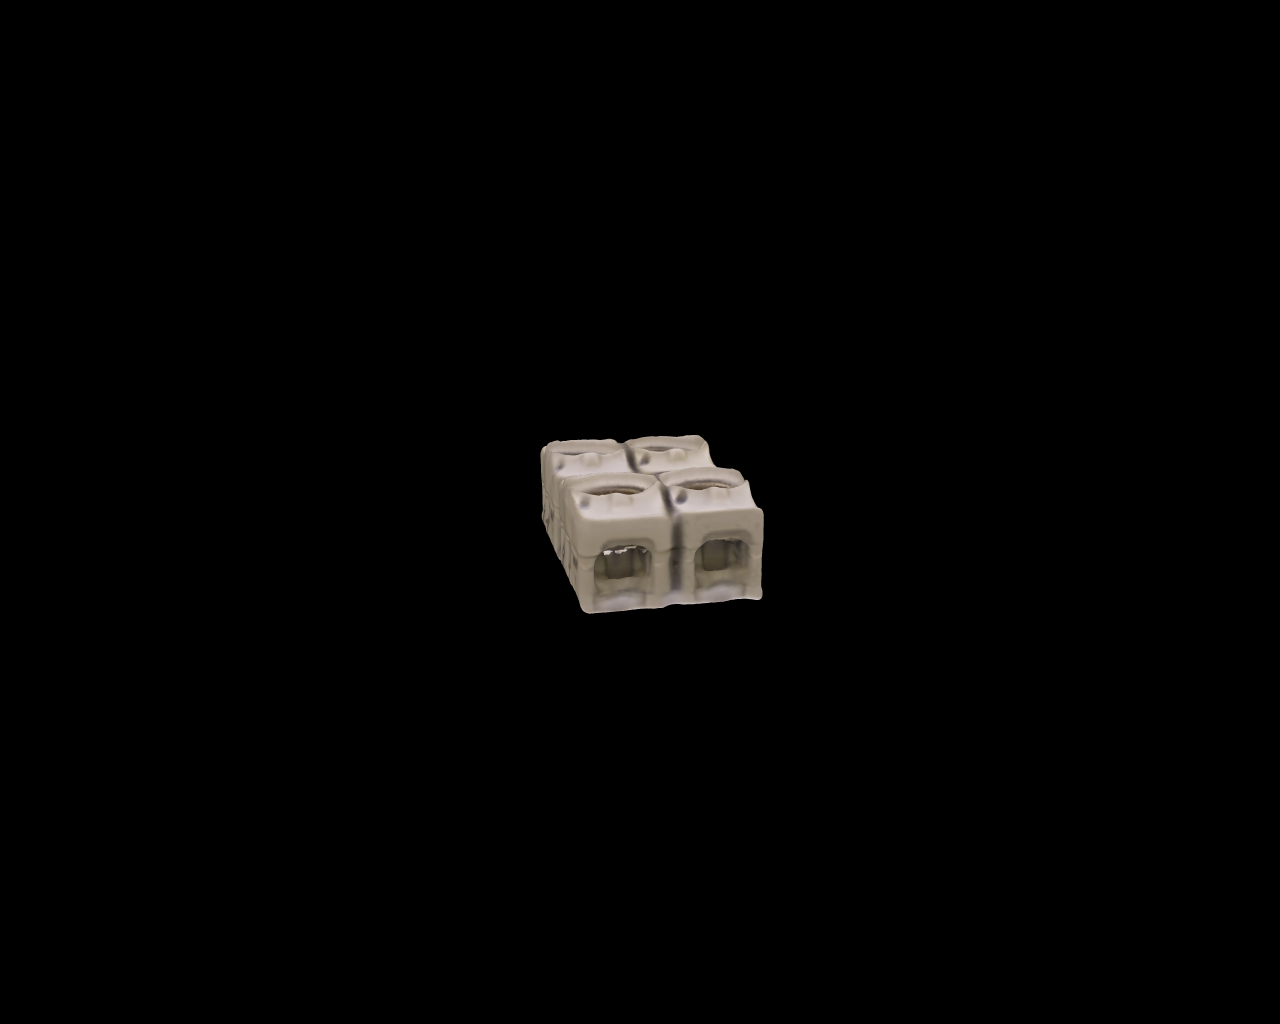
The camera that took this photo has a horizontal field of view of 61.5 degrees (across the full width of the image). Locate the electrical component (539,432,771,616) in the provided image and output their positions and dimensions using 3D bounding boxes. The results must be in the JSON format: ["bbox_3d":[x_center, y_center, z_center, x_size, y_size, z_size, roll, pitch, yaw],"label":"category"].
[{"bbox_3d":[0.001,-0.003,0.650,0.105,0.060,0.186,-3,16,-11],"label":"electrical component"}]
